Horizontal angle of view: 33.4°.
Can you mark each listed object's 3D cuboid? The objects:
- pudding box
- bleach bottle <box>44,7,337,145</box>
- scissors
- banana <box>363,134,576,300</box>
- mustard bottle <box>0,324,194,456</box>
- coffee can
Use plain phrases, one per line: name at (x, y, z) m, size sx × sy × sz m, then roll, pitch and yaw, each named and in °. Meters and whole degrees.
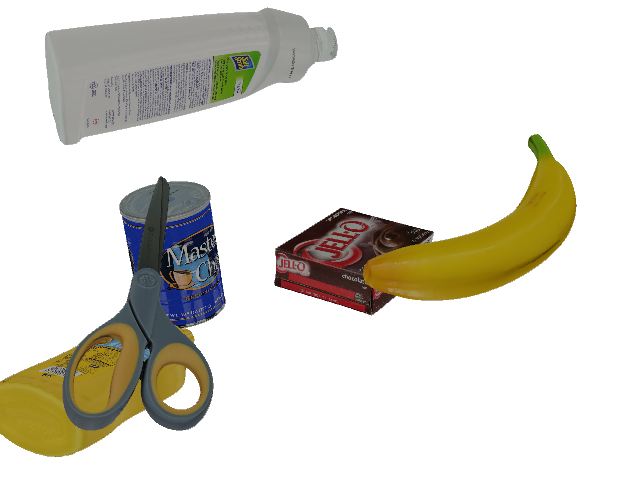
pudding box at (0.028, 0.014, 0.866) m, size 0.090 × 0.039 × 0.113 m, roll 16°, pitch 24°, yaw 25°
bleach bottle at (-0.108, -0.151, 0.933) m, size 0.250 × 0.068 × 0.103 m, roll -11°, pitch -30°, yaw -17°
scissors at (-0.094, 0.041, 0.673) m, size 0.096 × 0.201 × 0.016 m, roll 21°, pitch -43°, yaw 1°
banana at (0.110, -0.003, 0.679) m, size 0.070 × 0.037 × 0.197 m, roll 34°, pitch 47°, yaw 25°
mustard bottle at (-0.166, 0.109, 0.861) m, size 0.096 × 0.058 × 0.191 m, roll 6°, pitch 18°, yaw 30°
coffee can at (-0.169, 0.016, 1.228) m, size 0.103 × 0.140 × 0.103 m, roll -5°, pitch 26°, yaw 2°
